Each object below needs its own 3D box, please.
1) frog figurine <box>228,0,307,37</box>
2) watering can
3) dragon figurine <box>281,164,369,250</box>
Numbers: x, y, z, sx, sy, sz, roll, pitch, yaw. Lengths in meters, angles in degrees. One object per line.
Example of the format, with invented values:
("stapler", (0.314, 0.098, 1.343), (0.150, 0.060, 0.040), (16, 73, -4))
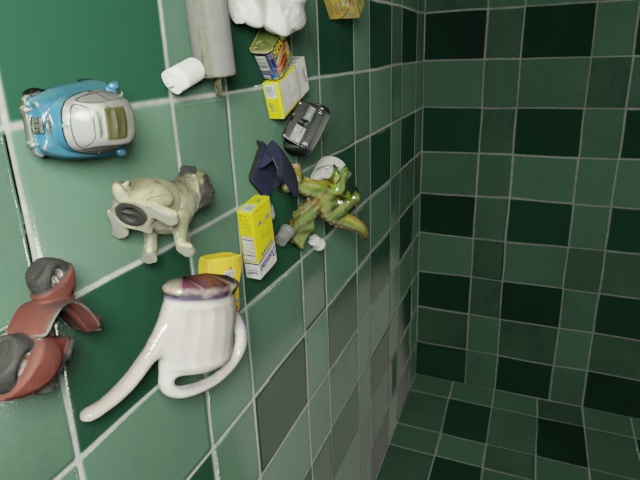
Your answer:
("frog figurine", (-0.110, -0.473, 1.075), (0.161, 0.138, 0.120), (-42, -14, -22))
("watering can", (-0.245, 0.173, 0.899), (0.104, 0.224, 0.348), (6, 5, 33))
("dragon figurine", (0.004, -0.073, 1.444), (0.245, 0.402, 0.124), (-39, 40, -14))
